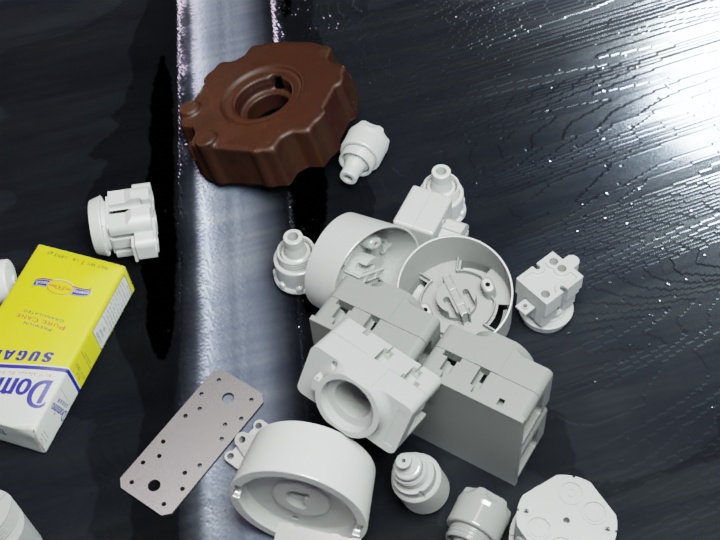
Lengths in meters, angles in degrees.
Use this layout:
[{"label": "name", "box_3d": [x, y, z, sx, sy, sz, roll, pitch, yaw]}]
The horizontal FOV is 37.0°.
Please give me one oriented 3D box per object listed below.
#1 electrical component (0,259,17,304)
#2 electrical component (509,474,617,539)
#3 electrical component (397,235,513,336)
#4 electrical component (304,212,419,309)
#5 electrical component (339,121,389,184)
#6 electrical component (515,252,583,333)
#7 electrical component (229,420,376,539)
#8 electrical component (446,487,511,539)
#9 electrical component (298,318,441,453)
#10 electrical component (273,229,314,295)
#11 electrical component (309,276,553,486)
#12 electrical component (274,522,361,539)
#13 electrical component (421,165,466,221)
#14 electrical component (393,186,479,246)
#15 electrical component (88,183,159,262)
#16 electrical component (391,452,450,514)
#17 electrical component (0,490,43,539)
[{"label": "electrical component", "box_3d": [-0.353, 0.014, 0.993, 0.078, 0.040, 0.040, -9, 53, -2]}, {"label": "electrical component", "box_3d": [0.153, 0.198, 0.810, 0.080, 0.051, 0.080, -2, 53, 3]}, {"label": "electrical component", "box_3d": [0.084, 0.028, 0.932, 0.099, 0.064, 0.099, -6, 56, 9]}, {"label": "electrical component", "box_3d": [0.000, 0.000, 0.943, 0.064, 0.099, 0.099, 24, 59, 28]}, {"label": "electrical component", "box_3d": [0.000, -0.112, 1.058, 0.043, 0.043, 0.062, 17, 58, 16]}, {"label": "electrical component", "box_3d": [0.163, 0.023, 0.937, 0.066, 0.055, 0.048, -35, 58, -20]}, {"label": "electrical component", "box_3d": [-0.040, 0.158, 0.823, 0.108, 0.108, 0.060, 9, 49, 11]}, {"label": "electrical component", "box_3d": [0.086, 0.200, 0.820, 0.043, 0.043, 0.062, 22, 59, 19]}, {"label": "electrical component", "box_3d": [0.004, 0.088, 0.803, 0.089, 0.050, 0.056, 33, 38, 15]}, {"label": "electrical component", "box_3d": [-0.057, -0.011, 0.975, 0.048, 0.062, 0.048, -2, 53, 3]}, {"label": "electrical component", "box_3d": [0.058, 0.085, 0.868, 0.186, 0.105, 0.060, 25, 59, 21]}, {"label": "electrical component", "box_3d": [0.008, 0.244, 0.773, 0.150, 0.061, 0.089, 10, 73, 12]}, {"label": "electrical component", "box_3d": [0.076, -0.072, 1.010, 0.048, 0.062, 0.048, -2, 53, 3]}, {"label": "electrical component", "box_3d": [0.075, -0.029, 0.976, 0.077, 0.065, 0.047, 19, 58, 17]}, {"label": "electrical component", "box_3d": [-0.223, -0.044, 1.016, 0.057, 0.058, 0.078, -8, 54, -5]}, {"label": "electrical component", "box_3d": [0.044, 0.161, 0.834, 0.040, 0.078, 0.040, -9, 59, 14]}, {"label": "electrical component", "box_3d": [-0.276, 0.200, 0.823, 0.043, 0.081, 0.043, -2, 53, 3]}]
